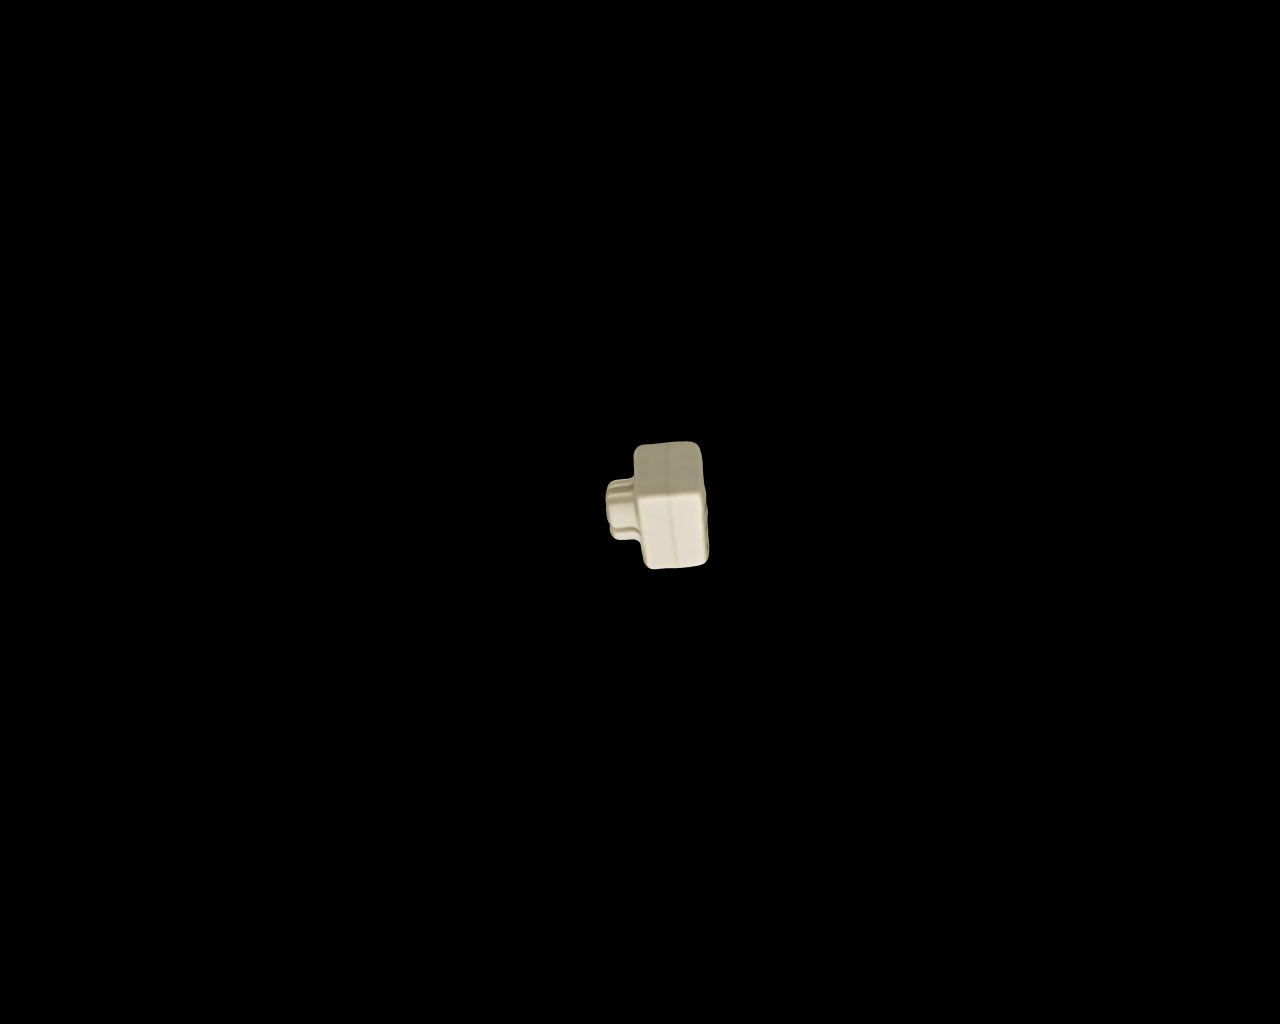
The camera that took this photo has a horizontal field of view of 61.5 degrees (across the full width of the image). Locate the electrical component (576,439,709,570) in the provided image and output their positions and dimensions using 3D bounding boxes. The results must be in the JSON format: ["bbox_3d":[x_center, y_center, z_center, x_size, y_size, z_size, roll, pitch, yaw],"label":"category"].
[{"bbox_3d":[0.001,-0.003,0.650,0.077,0.047,0.065,-4,-43,4],"label":"electrical component"}]
